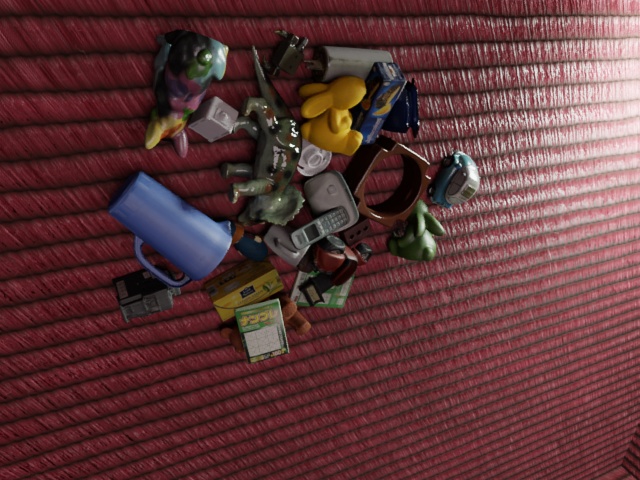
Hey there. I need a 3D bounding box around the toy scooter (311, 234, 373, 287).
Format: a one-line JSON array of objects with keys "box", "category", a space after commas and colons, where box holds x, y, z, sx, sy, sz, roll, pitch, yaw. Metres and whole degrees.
[{"box": [0.042, 0.059, 1.367, 0.184, 0.075, 0.135, 13, 120, -41], "category": "toy scooter"}]

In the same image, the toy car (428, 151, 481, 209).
[{"box": [0.378, -0.155, 1.472, 0.109, 0.103, 0.161, 26, 100, -35], "category": "toy car"}]

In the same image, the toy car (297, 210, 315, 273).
[{"box": [-0.003, -0.004, 1.378, 0.089, 0.053, 0.202, 15, 109, -31], "category": "toy car"}]

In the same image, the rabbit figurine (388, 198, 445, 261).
[{"box": [0.257, -0.033, 1.458, 0.121, 0.159, 0.170, -11, 106, -13], "category": "rabbit figurine"}]

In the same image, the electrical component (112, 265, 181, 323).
[{"box": [-0.383, 0.114, 1.194, 0.134, 0.115, 0.058, -17, 125, -18], "category": "electrical component"}]

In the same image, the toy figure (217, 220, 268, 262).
[{"box": [-0.191, -0.003, 1.272, 0.154, 0.058, 0.064, 40, 88, -33], "category": "toy figure"}]

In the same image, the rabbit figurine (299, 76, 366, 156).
[{"box": [0.030, -0.291, 1.178, 0.162, 0.122, 0.173, 13, 138, -20], "category": "rabbit figurine"}]

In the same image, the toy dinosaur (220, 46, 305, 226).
[{"box": [-0.104, -0.192, 1.171, 0.192, 0.131, 0.404, 4, 113, -33], "category": "toy dinosaur"}]

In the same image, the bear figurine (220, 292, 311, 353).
[{"box": [-0.145, 0.224, 1.379, 0.196, 0.132, 0.120, -38, 125, -13], "category": "bear figurine"}]

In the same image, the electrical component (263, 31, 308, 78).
[{"box": [-0.076, -0.391, 1.132, 0.078, 0.045, 0.102, -2, 123, -60], "category": "electrical component"}]

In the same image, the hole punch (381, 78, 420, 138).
[{"box": [0.176, -0.315, 1.270, 0.092, 0.116, 0.142, -13, 121, -13], "category": "hole punch"}]

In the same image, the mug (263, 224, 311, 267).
[{"box": [-0.085, 0.010, 1.299, 0.107, 0.109, 0.080, 32, 111, 0], "category": "mug"}]

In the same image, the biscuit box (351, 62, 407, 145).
[{"box": [0.121, -0.303, 1.219, 0.059, 0.063, 0.202, -6, 148, -24], "category": "biscuit box"}]

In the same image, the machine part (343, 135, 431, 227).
[{"box": [0.166, -0.149, 1.369, 0.201, 0.087, 0.201, 23, 105, -35], "category": "machine part"}]

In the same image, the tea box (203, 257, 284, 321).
[{"box": [-0.187, 0.112, 1.311, 0.170, 0.098, 0.068, -27, 126, -11], "category": "tea box"}]

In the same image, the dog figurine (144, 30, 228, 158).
[{"box": [-0.263, -0.268, 1.017, 0.108, 0.192, 0.219, 8, 96, -39], "category": "dog figurine"}]

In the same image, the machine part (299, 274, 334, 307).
[{"box": [0.016, 0.117, 1.446, 0.139, 0.039, 0.084, -35, 117, -7], "category": "machine part"}]

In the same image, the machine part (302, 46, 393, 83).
[{"box": [0.073, -0.386, 1.193, 0.243, 0.079, 0.079, -7, 119, -25], "category": "machine part"}]

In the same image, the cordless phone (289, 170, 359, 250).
[{"box": [-0.011, -0.070, 1.274, 0.184, 0.089, 0.146, -31, 105, -24], "category": "cordless phone"}]
